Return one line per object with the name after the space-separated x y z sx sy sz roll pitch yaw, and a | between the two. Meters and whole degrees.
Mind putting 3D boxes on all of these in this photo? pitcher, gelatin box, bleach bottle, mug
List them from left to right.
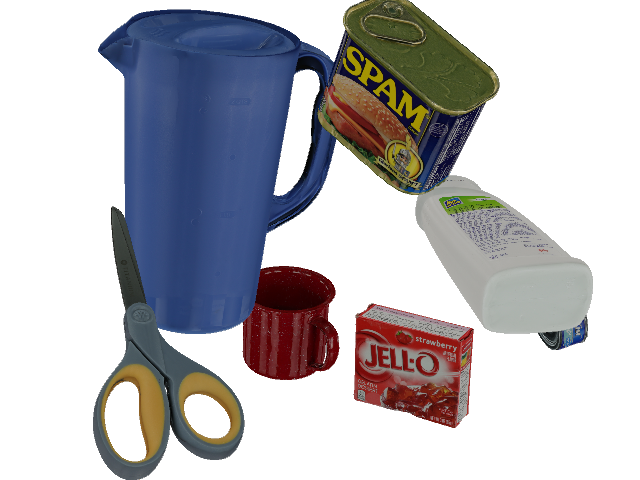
-0.084 -0.053 0.845 0.149 0.243 0.144 20 27 25 | pitcher
-0.025 0.086 1.030 0.117 0.081 0.093 26 33 38 | mug
0.069 0.094 0.809 0.089 0.073 0.030 12 24 28 | gelatin box
0.156 -0.003 0.998 0.102 0.068 0.251 -3 26 -11 | bleach bottle

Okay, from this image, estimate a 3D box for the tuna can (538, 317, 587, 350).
0.259 0.077 1.175 0.033 0.086 0.086 -17 3 -9 | tuna can

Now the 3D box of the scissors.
-0.093 0.059 0.657 0.096 0.201 0.016 12 -45 -13 | scissors

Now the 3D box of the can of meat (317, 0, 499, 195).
0.051 -0.089 0.673 0.057 0.102 0.084 -33 -22 -35 | can of meat
